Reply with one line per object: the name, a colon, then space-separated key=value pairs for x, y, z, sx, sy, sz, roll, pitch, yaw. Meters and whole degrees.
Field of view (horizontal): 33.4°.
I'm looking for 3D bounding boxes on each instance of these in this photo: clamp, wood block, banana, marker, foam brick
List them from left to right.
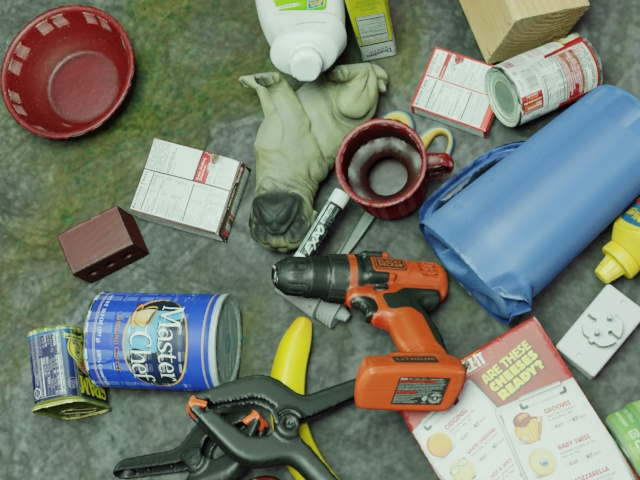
foam brick: x=-0.239 y=0.006 z=1.177 sx=0.078 sy=0.053 sz=0.051 roll=-27 pitch=74 yaw=4
clamp: x=-0.135 y=0.230 z=1.109 sx=0.171 sy=0.039 sz=0.120 roll=-42 pitch=58 yaw=-10
clamp: x=-0.029 y=0.196 z=1.052 sx=0.210 sy=0.036 sz=0.164 roll=8 pitch=61 yaw=-9
banana: x=-0.018 y=0.180 z=1.105 sx=0.069 sy=0.037 sz=0.198 roll=-13 pitch=76 yaw=-14
marker: x=-0.007 y=0.001 z=1.106 sx=0.020 sy=0.020 sz=0.121 roll=29 pitch=80 yaw=16
wood block: x=0.191 y=-0.305 z=1.133 sx=0.090 sy=0.091 sz=0.206 roll=-15 pitch=74 yaw=-18

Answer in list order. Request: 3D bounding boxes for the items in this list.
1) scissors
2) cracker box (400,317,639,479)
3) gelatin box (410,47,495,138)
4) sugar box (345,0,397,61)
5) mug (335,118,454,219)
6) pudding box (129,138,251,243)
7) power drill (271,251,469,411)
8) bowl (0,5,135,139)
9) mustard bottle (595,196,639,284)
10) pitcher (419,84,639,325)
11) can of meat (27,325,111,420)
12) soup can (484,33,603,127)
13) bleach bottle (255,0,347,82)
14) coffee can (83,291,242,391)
scissors: x=0.056 y=-0.061 z=1.155 sx=0.202 sy=0.016 sz=0.096 roll=-41 pitch=71 yaw=0
cracker box: x=0.197 y=0.209 z=1.037 sx=0.164 sy=0.072 sz=0.214 roll=-31 pitch=72 yaw=1
gelatin box: x=0.151 y=-0.159 z=1.152 sx=0.089 sy=0.030 sz=0.073 roll=21 pitch=83 yaw=14
sugar box: x=0.048 y=-0.266 z=1.120 sx=0.048 sy=0.176 sz=0.093 roll=-10 pitch=76 yaw=9
mug: x=0.080 y=-0.071 z=1.099 sx=0.117 sy=0.081 sz=0.093 roll=-10 pitch=75 yaw=9
pudding box: x=-0.144 y=-0.056 z=1.181 sx=0.113 sy=0.039 sz=0.090 roll=15 pitch=81 yaw=16
power drill: x=0.053 y=0.080 z=1.031 sx=0.184 sy=0.057 sz=0.188 roll=2 pitch=37 yaw=-14
bowl: x=-0.282 y=-0.186 z=1.228 sx=0.162 sy=0.055 sz=0.162 roll=-2 pitch=77 yaw=10
mustard bottle: x=0.348 y=-0.026 z=1.051 sx=0.191 sy=0.096 sz=0.058 roll=-42 pitch=111 yaw=1
pitcher: x=0.222 y=-0.046 z=1.070 sx=0.243 sy=0.145 sz=0.149 roll=-41 pitch=86 yaw=-4
can of meat: x=-0.266 y=0.140 z=1.127 sx=0.057 sy=0.102 sz=0.084 roll=-13 pitch=73 yaw=8
soup can: x=0.231 y=-0.165 z=1.103 sx=0.102 sy=0.068 sz=0.068 roll=-24 pitch=73 yaw=-14
bleach bottle: x=-0.025 y=-0.236 z=1.112 sx=0.102 sy=0.068 sz=0.251 roll=-11 pitch=37 yaw=6
coffee can: x=-0.162 y=0.106 z=1.113 sx=0.140 sy=0.102 sz=0.103 roll=1 pitch=77 yaw=11
